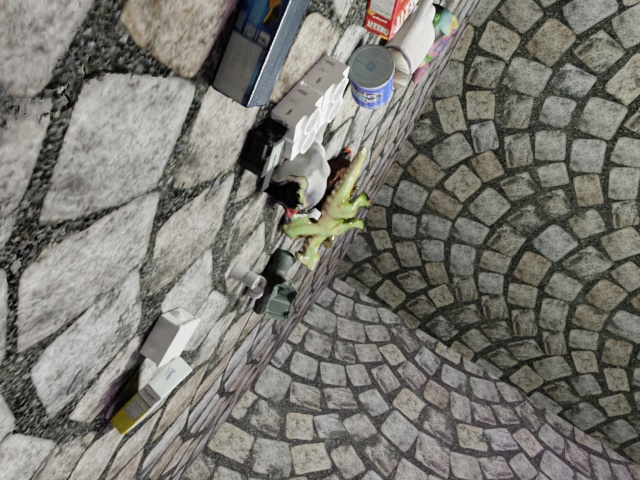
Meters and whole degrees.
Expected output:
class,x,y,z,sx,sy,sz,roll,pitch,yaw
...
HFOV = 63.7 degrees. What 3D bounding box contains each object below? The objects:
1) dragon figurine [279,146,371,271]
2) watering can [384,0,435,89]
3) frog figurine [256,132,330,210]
class,x,y,z,sx,sy,sz,roll,pitch,yaw
dragon figurine,0.004,-0.072,1.425,0.245,0.124,0.400,-21,140,-26
watering can,0.235,-0.526,1.320,0.227,0.104,0.342,-57,172,-15
frog figurine,-0.037,-0.143,1.064,0.136,0.121,0.163,-21,-149,43
